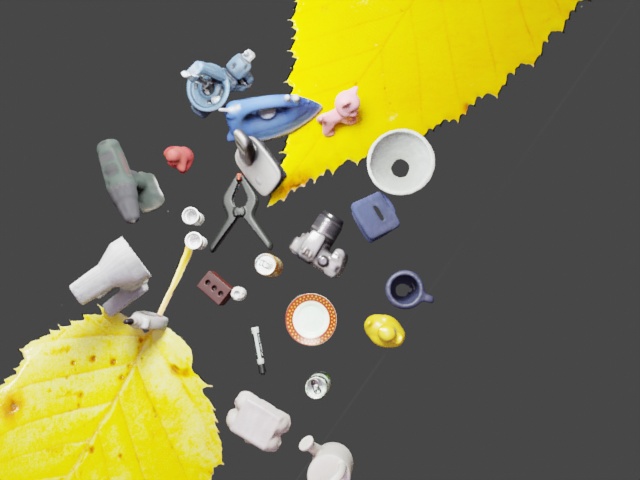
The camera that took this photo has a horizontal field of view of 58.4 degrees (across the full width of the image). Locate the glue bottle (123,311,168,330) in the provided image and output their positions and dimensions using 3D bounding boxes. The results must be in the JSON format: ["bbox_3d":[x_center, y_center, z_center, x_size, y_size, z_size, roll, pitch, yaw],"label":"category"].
[{"bbox_3d":[-0.435,0.198,1.396,0.078,0.173,0.037,12,85,7],"label":"glue bottle"}]

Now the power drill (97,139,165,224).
[{"bbox_3d":[-0.466,-0.131,1.418,0.075,0.208,0.229,-27,82,2],"label":"power drill"}]

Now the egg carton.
[{"bbox_3d":[-0.150,0.443,1.394,0.150,0.069,0.107,27,87,8],"label":"egg carton"}]

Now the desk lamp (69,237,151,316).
[{"bbox_3d":[-0.496,0.095,1.393,0.203,0.213,0.118,-38,81,1],"label":"desk lamp"}]

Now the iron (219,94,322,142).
[{"bbox_3d":[-0.126,-0.330,1.441,0.258,0.141,0.119,-13,82,4],"label":"iron"}]

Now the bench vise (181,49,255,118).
[{"bbox_3d":[-0.263,-0.416,1.425,0.121,0.220,0.207,32,88,8],"label":"bench vise"}]

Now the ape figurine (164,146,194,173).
[{"bbox_3d":[-0.369,-0.213,1.477,0.076,0.092,0.078,-24,82,3],"label":"ape figurine"}]

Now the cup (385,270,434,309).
[{"bbox_3d":[0.216,0.125,1.382,0.117,0.095,0.092,19,86,7],"label":"cup"}]

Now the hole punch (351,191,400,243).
[{"bbox_3d":[0.137,-0.061,1.412,0.101,0.091,0.108,-31,82,2],"label":"hole punch"}]

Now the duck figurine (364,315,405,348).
[{"bbox_3d":[0.156,0.221,1.381,0.104,0.086,0.077,28,87,8],"label":"duck figurine"}]

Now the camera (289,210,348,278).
[{"bbox_3d":[0.013,0.005,1.411,0.143,0.101,0.137,31,87,8],"label":"camera"}]

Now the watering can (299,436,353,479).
[{"bbox_3d":[0.015,0.530,1.305,0.172,0.194,0.101,32,88,8],"label":"watering can"}]

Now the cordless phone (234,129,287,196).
[{"bbox_3d":[-0.158,-0.194,1.407,0.094,0.185,0.147,-40,81,0],"label":"cordless phone"}]

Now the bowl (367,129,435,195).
[{"bbox_3d":[0.200,-0.186,1.428,0.167,0.075,0.167,-1,84,5],"label":"bowl"}]

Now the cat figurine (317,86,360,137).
[{"bbox_3d":[0.050,-0.326,1.436,0.128,0.118,0.067,-30,81,2],"label":"cat figurine"}]
